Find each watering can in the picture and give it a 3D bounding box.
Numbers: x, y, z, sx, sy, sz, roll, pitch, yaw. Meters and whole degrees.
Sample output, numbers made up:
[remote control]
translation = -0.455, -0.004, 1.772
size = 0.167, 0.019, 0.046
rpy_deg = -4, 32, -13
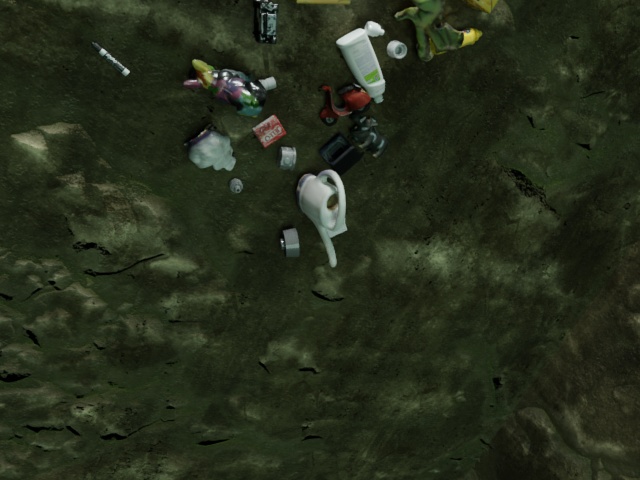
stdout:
[watering can]
translation = 0.006, -0.091, 1.811
size = 0.105, 0.227, 0.341
rpy_deg = -14, 123, -34

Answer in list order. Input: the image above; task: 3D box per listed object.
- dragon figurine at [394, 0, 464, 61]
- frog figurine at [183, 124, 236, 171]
[dragon figurine]
translation = 0.368, -0.697, 1.588
size = 0.123, 0.405, 0.243
rpy_deg = -36, 86, -17
[frog figurine]
translation = -0.338, -0.275, 1.641
size = 0.139, 0.123, 0.157
rpy_deg = -46, 113, -16
